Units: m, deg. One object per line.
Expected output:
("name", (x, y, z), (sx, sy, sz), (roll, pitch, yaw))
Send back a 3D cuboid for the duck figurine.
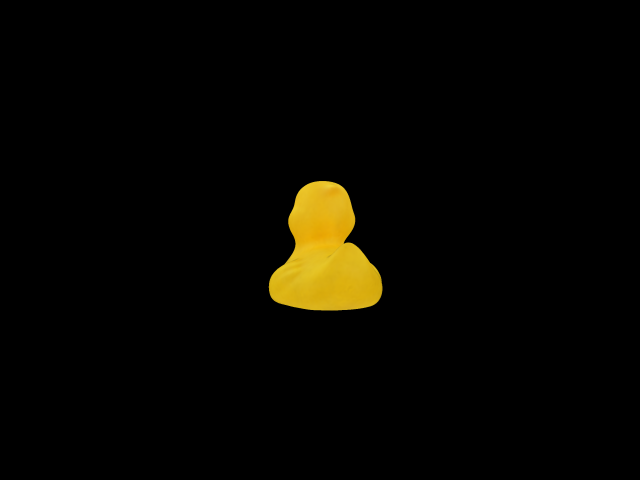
("duck figurine", (0.004, 0.001, 0.400), (0.078, 0.086, 0.104), (-1, 2, -19))
